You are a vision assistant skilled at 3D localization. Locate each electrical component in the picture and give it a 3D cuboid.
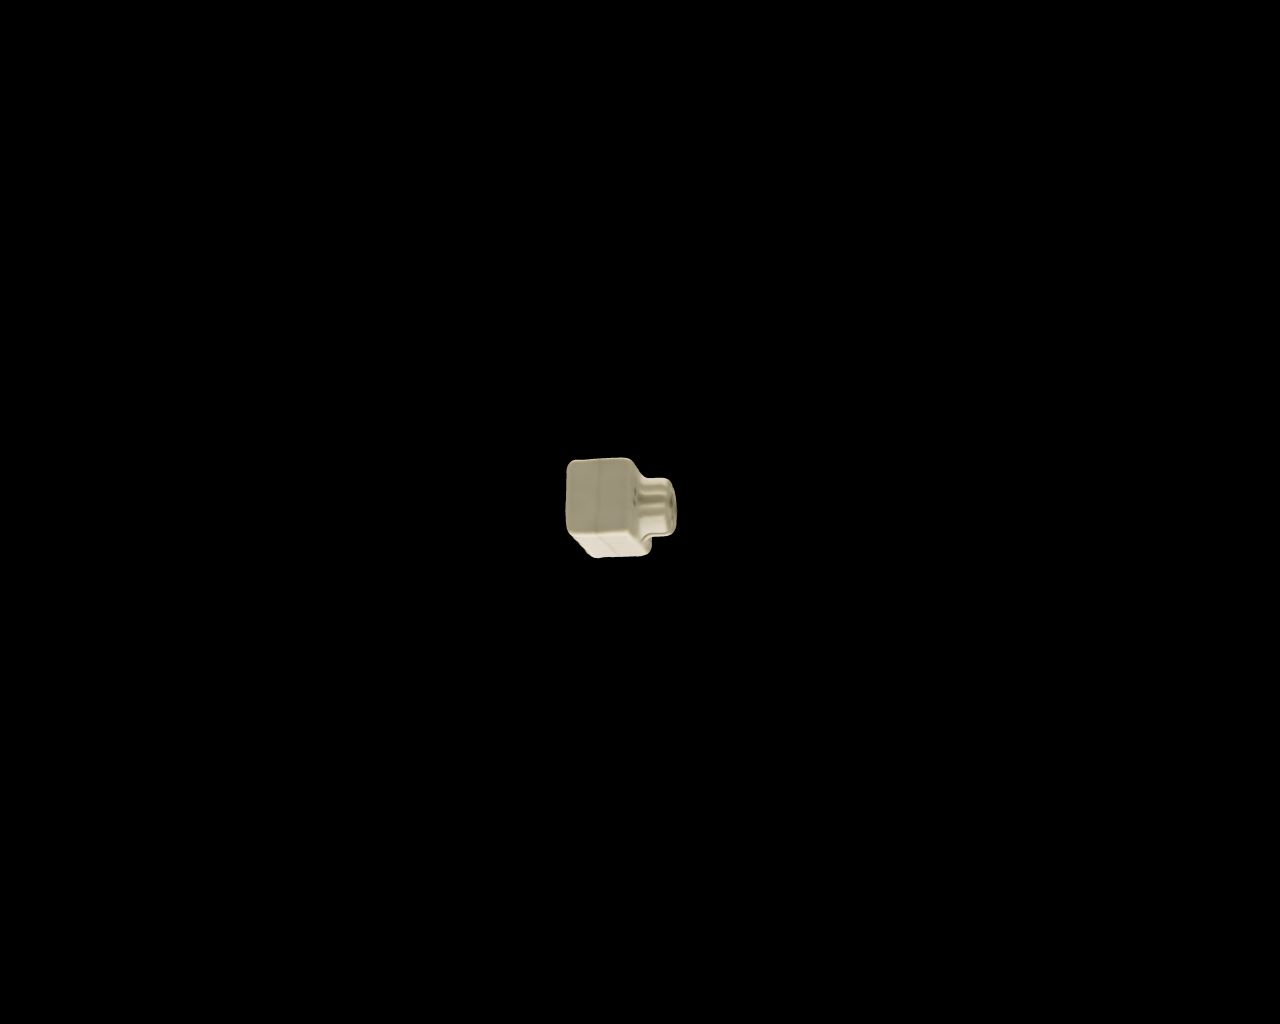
[{"bbox_3d":[0.001,-0.003,0.650,0.077,0.047,0.065,-3,-16,11],"label":"electrical component"}]
